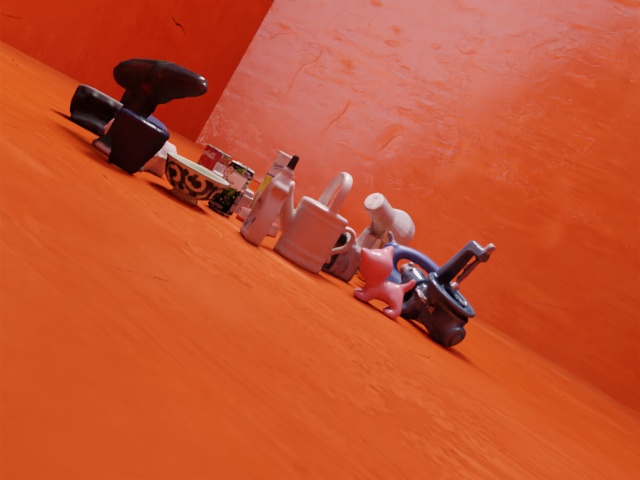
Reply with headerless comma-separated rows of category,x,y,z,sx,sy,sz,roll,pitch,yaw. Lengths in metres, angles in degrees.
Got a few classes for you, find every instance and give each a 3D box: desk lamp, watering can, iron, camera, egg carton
desk lamp,0.141,-0.011,1.544,0.117,0.213,0.204,34,5,41
watering can,-0.004,-0.046,1.081,0.173,0.194,0.100,27,5,-38
iron,0.220,0.097,1.304,0.258,0.141,0.119,31,4,10
camera,0.011,0.004,1.234,0.144,0.101,0.136,28,5,-33
egg carton,-0.364,-0.191,1.160,0.150,0.069,0.107,32,4,25

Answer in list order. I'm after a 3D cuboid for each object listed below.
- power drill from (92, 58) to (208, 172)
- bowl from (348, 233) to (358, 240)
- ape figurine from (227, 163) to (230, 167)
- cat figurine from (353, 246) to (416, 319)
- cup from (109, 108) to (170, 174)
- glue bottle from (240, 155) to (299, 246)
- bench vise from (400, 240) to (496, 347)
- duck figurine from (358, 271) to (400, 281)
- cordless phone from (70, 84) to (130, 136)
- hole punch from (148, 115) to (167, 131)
power drill,-0.323,-0.239,1.058,0.228,0.208,0.076,33,5,32
bowl,0.034,-0.002,1.661,0.167,0.075,0.167,30,4,-2
ape figurine,-0.246,-0.167,1.538,0.076,0.092,0.078,30,4,0
cat figurine,0.120,0.070,1.089,0.128,0.118,0.067,30,4,1
cup,-0.318,-0.165,0.991,0.092,0.095,0.118,30,4,-4
glue bottle,-0.083,-0.075,1.018,0.037,0.173,0.078,29,4,-21
bench vise,0.244,0.078,1.156,0.206,0.219,0.122,33,5,32
duck figurine,0.154,0.079,1.446,0.105,0.086,0.077,29,4,-13
cordless phone,-0.453,-0.319,1.266,0.148,0.185,0.094,29,4,-23
hole punch,-0.422,-0.257,1.387,0.109,0.091,0.100,28,5,-35
